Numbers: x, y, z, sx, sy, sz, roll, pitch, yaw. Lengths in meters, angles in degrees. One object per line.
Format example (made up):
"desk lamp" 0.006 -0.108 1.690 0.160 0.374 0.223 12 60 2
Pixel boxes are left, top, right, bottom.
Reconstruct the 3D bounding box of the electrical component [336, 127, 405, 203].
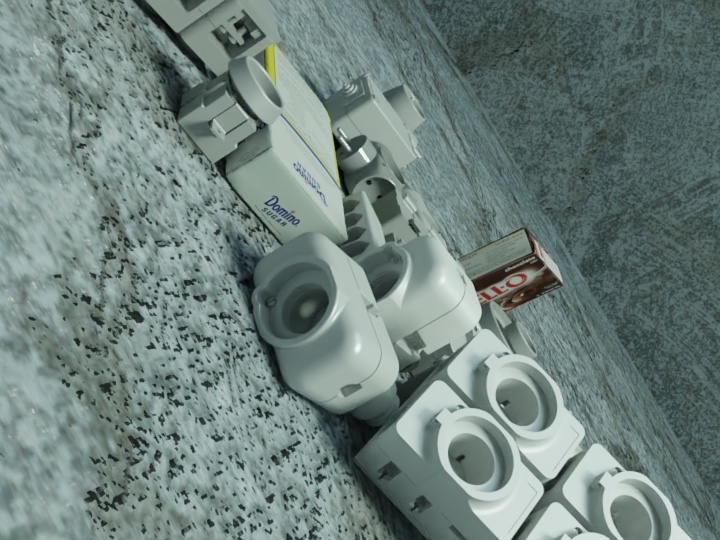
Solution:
"electrical component" 0.002 -0.097 0.990 0.079 0.044 0.077 52 16 -26

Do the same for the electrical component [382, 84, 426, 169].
"electrical component" 0.034 -0.140 1.118 0.079 0.077 0.044 52 16 -27

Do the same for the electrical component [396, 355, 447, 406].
"electrical component" 0.054 0.096 0.737 0.061 0.062 0.096 61 14 6

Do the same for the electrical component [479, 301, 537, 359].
"electrical component" 0.138 0.081 1.055 0.108 0.060 0.108 53 15 -22

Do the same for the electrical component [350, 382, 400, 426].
"electrical component" 0.008 0.080 0.671 0.061 0.035 0.035 54 15 -31

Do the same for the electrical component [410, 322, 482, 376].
"electrical component" 0.066 0.062 0.851 0.055 0.047 0.055 31 48 -42

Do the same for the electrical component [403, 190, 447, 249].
"electrical component" 0.059 -0.027 1.038 0.079 0.043 0.077 41 23 -50

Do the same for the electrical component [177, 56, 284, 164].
"electrical component" -0.083 -0.106 0.695 0.048 0.055 0.066 51 16 -28

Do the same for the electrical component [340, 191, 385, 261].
"electrical component" 0.000 0.000 0.782 0.083 0.047 0.075 -102 168 -53

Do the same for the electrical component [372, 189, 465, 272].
"electrical component" 0.040 -0.004 0.890 0.121 0.063 0.078 50 17 -32

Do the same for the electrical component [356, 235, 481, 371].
"electrical component" 0.023 0.023 0.713 0.059 0.095 0.053 49 17 -34

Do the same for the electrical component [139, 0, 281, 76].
"electrical component" -0.129 -0.216 0.751 0.150 0.062 0.089 45 20 -44

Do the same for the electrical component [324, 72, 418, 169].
"electrical component" 0.004 -0.140 1.048 0.096 0.061 0.061 50 17 -31

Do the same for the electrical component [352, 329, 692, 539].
"electrical component" 0.103 0.137 0.639 0.186 0.060 0.105 46 50 2

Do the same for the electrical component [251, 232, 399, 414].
"electrical component" -0.023 0.029 0.629 0.059 0.054 0.095 41 23 -51
